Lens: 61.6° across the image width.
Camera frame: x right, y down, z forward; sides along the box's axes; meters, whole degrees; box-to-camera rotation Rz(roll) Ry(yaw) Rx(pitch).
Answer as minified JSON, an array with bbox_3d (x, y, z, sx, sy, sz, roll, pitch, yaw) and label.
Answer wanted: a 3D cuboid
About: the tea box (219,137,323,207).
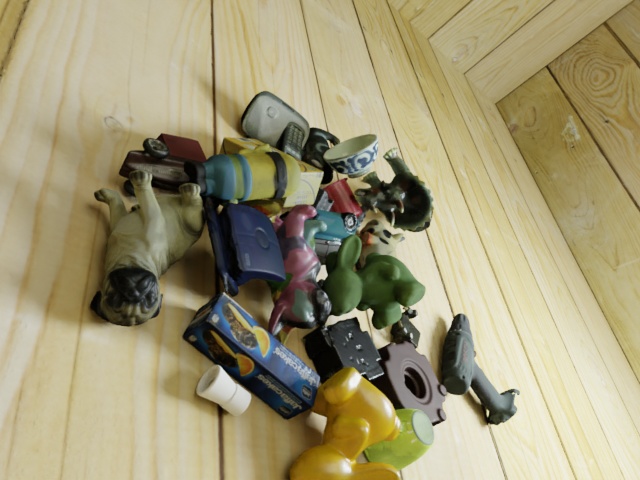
[{"bbox_3d":[-0.092,-0.123,0.963,0.170,0.068,0.098,31,22,28],"label":"tea box"}]

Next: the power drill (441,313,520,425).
[{"bbox_3d":[0.358,0.293,1.209,0.207,0.086,0.232,54,33,-7],"label":"power drill"}]

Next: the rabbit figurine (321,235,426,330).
[{"bbox_3d":[0.072,0.071,0.918,0.170,0.121,0.159,-5,63,-40],"label":"rabbit figurine"}]

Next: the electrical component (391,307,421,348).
[{"bbox_3d":[0.180,0.185,1.111,0.078,0.045,0.102,49,32,-4],"label":"electrical component"}]

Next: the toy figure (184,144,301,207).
[{"bbox_3d":[-0.114,-0.093,0.821,0.180,0.082,0.089,-9,39,-39],"label":"toy figure"}]

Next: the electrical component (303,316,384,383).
[{"bbox_3d":[0.046,0.195,0.915,0.134,0.058,0.115,-4,64,-54],"label":"electrical component"}]

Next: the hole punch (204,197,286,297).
[{"bbox_3d":[-0.107,0.011,0.773,0.115,0.092,0.142,77,0,-70],"label":"hole punch"}]

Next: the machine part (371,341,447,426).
[{"bbox_3d":[0.161,0.270,0.994,0.179,0.056,0.179,33,36,-28],"label":"machine part"}]

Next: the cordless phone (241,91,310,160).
[{"bbox_3d":[-0.095,-0.199,1.095,0.146,0.089,0.184,32,41,-32],"label":"cordless phone"}]

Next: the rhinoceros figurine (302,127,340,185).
[{"bbox_3d":[-0.006,-0.187,1.206,0.112,0.073,0.190,35,36,-30],"label":"rhinoceros figurine"}]

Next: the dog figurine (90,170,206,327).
[{"bbox_3d":[-0.216,0.025,0.717,0.172,0.121,0.190,10,65,-44],"label":"dog figurine"}]

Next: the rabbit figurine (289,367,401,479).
[{"bbox_3d":[0.030,0.293,0.758,0.162,0.122,0.173,47,52,-2],"label":"rabbit figurine"}]

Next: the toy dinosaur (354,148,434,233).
[{"bbox_3d":[0.204,-0.078,1.253,0.192,0.131,0.404,60,14,25],"label":"toy dinosaur"}]

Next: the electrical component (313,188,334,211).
[{"bbox_3d":[-0.024,-0.086,1.043,0.075,0.047,0.119,27,-2,16],"label":"electrical component"}]

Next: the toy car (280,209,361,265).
[{"bbox_3d":[-0.002,-0.003,1.009,0.161,0.109,0.103,7,78,-40],"label":"toy car"}]

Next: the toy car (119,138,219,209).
[{"bbox_3d":[-0.209,-0.097,0.830,0.202,0.089,0.053,6,37,-52],"label":"toy car"}]

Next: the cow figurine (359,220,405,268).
[{"bbox_3d":[0.133,0.034,1.164,0.127,0.085,0.195,22,41,-32],"label":"cow figurine"}]

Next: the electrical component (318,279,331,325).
[{"bbox_3d":[0.002,0.111,0.973,0.063,0.021,0.094,46,31,-12],"label":"electrical component"}]

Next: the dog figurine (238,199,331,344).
[{"bbox_3d":[-0.069,0.051,0.861,0.108,0.192,0.219,67,31,-66],"label":"dog figurine"}]

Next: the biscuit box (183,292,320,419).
[{"bbox_3d":[-0.091,0.166,0.757,0.202,0.063,0.059,43,34,-16],"label":"biscuit box"}]
